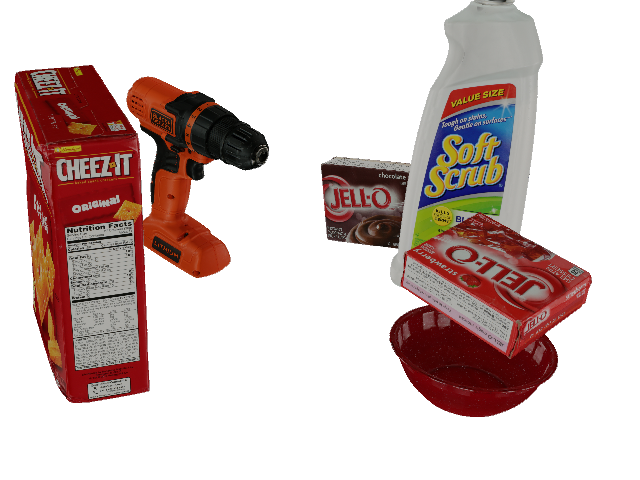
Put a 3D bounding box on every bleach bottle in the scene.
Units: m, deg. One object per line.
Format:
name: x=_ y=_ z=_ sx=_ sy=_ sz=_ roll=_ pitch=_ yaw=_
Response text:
bleach bottle: x=0.115 y=-0.081 z=0.838 sx=0.103 sy=0.251 sz=0.068 roll=9 pitch=23 yaw=15

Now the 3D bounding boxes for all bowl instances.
bowl: x=0.145 y=0.123 z=1.034 sx=0.162 sy=0.055 sz=0.162 roll=4 pitch=26 yaw=-2

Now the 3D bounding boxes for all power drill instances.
power drill: x=-0.127 y=-0.059 z=1.093 sx=0.185 sy=0.188 sz=0.057 roll=30 pitch=38 yaw=34

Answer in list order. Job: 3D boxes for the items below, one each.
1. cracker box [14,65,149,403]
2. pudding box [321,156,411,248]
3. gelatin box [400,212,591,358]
cracker box: x=-0.186 y=-0.008 z=0.823 sx=0.072 sy=0.214 sz=0.164 roll=-9 pitch=29 yaw=-20
pudding box: x=0.058 y=-0.042 z=1.175 sx=0.114 sy=0.090 sz=0.039 roll=6 pitch=24 yaw=29
gelatin box: x=0.105 y=0.024 z=0.644 sx=0.073 sy=0.030 sz=0.089 roll=-26 pitch=45 yaw=-37
